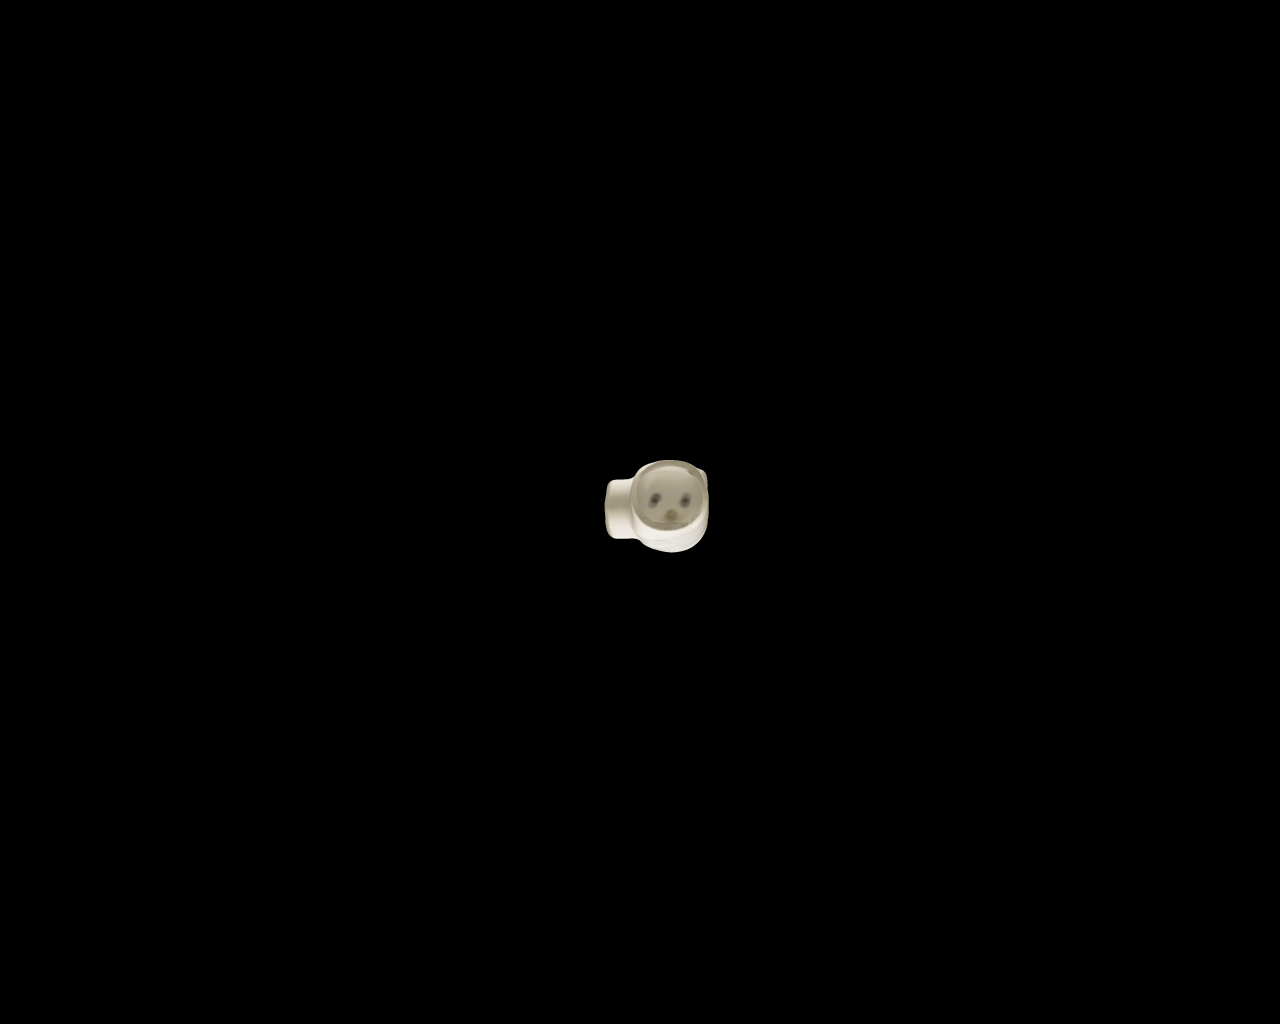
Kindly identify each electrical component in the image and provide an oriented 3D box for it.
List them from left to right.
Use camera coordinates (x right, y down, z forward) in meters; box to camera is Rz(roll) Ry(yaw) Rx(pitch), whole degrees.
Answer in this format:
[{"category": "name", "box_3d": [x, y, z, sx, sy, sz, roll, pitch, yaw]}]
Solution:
[{"category": "electrical component", "box_3d": [0.001, -0.003, 0.650, 0.079, 0.043, 0.077, -1, -11, 4]}]
